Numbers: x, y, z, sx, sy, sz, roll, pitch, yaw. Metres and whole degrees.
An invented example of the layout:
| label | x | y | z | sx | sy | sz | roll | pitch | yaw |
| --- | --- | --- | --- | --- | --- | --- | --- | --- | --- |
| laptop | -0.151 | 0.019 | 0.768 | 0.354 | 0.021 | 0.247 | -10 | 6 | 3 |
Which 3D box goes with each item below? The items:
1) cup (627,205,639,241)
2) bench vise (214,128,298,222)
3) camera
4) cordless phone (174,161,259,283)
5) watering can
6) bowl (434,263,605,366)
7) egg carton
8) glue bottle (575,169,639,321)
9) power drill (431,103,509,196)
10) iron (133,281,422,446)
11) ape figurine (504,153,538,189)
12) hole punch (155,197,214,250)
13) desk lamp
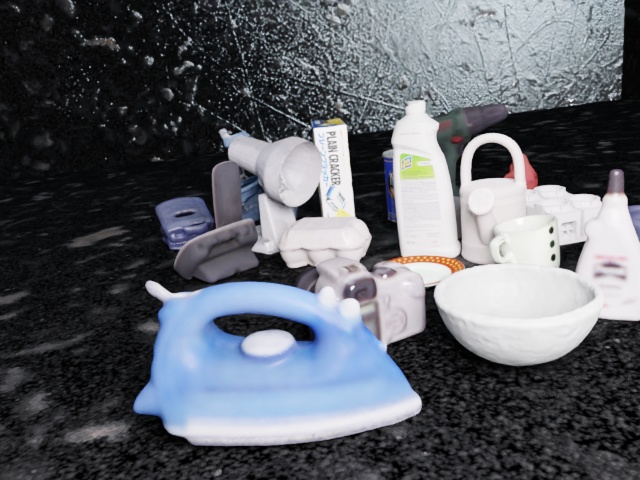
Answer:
| label | x | y | z | sx | sy | sz | roll | pitch | yaw |
| --- | --- | --- | --- | --- | --- | --- | --- | --- | --- |
| cup | 0.412 | 0.011 | 0.740 | 0.117 | 0.095 | 0.091 | -7 | 16 | -1 |
| bench vise | -0.137 | -0.139 | 1.246 | 0.208 | 0.220 | 0.121 | -12 | 17 | -19 |
| camera | 0.034 | 0.065 | 0.690 | 0.143 | 0.101 | 0.136 | -14 | 18 | -25 |
| cordless phone | -0.179 | -0.033 | 0.957 | 0.093 | 0.185 | 0.148 | 6 | 20 | 37 |
| watering can | 0.267 | -0.065 | 0.880 | 0.101 | 0.194 | 0.173 | -5 | 16 | 6 |
| bowl | 0.205 | 0.085 | 0.602 | 0.167 | 0.075 | 0.167 | -6 | 16 | 2 |
| egg carton | 0.009 | 0.003 | 0.969 | 0.150 | 0.069 | 0.107 | -2 | 17 | 16 |
| glue bottle | 0.331 | 0.005 | 0.649 | 0.078 | 0.173 | 0.037 | 2 | 18 | 26 |
| power drill | 0.299 | -0.187 | 1.265 | 0.229 | 0.208 | 0.076 | -2 | 17 | 16 |
| iron | -0.041 | 0.098 | 0.529 | 0.258 | 0.141 | 0.119 | -4 | 16 | 9 |
| ape figurine | 0.451 | -0.150 | 1.286 | 0.077 | 0.092 | 0.076 | -5 | 16 | 6 |
| hole punch | -0.274 | -0.037 | 1.179 | 0.109 | 0.091 | 0.100 | -14 | 18 | -24 |
| desk lamp | -0.093 | -0.087 | 1.062 | 0.202 | 0.214 | 0.118 | 7 | 21 | 39 |
